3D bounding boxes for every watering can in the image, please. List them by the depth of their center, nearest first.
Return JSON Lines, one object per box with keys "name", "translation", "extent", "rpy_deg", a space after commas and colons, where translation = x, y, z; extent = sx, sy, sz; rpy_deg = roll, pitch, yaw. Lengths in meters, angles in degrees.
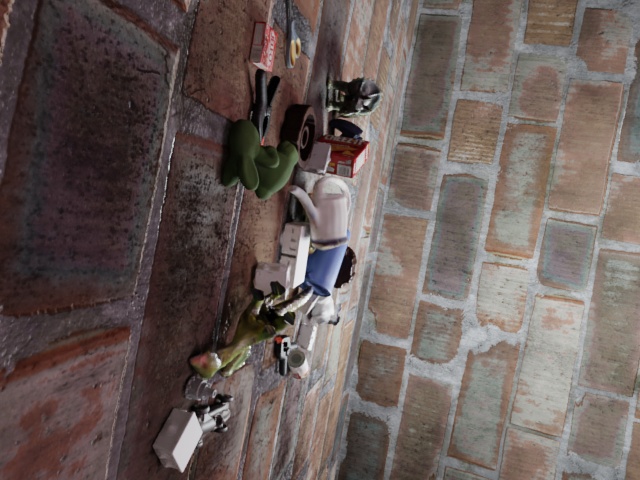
{"name": "watering can", "translation": [0.005, -0.077, 1.535], "extent": [0.350, 0.104, 0.223], "rpy_deg": [-14, 103, -59]}

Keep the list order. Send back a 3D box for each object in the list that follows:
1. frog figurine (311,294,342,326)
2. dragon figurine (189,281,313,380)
{"name": "frog figurine", "translation": [0.006, 0.251, 2.025], "extent": [0.157, 0.121, 0.140], "rpy_deg": [52, 48, -21]}
{"name": "dragon figurine", "translation": [-0.161, 0.230, 1.247], "extent": [0.240, 0.123, 0.411], "rpy_deg": [-50, 164, 18]}
